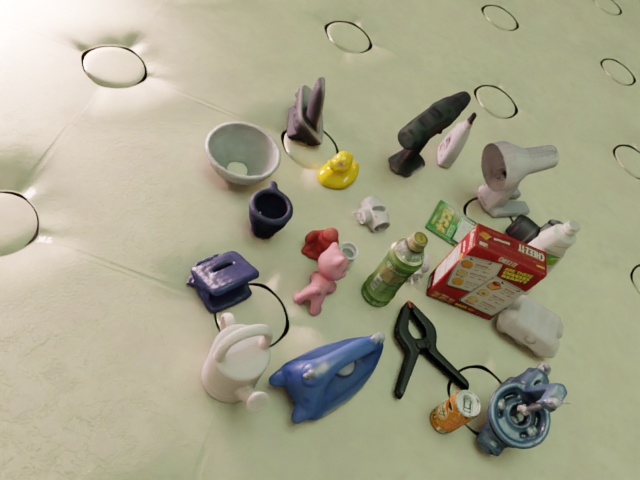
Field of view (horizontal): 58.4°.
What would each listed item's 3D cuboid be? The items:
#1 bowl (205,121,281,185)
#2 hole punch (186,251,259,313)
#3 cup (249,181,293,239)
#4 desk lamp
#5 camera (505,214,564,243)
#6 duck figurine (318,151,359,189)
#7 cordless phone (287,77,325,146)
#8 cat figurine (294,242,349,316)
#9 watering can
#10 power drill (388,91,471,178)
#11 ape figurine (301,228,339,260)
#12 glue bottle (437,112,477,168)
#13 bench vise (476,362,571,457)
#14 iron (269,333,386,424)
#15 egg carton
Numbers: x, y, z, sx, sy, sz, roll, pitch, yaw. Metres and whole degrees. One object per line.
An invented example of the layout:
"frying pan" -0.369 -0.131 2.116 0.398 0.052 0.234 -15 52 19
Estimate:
"bowl" -0.175 -0.179 1.273 0.168 0.074 0.167 11 54 -15
"hole punch" -0.185 0.069 1.088 0.109 0.091 0.101 -25 69 -33
"cup" -0.111 -0.057 1.202 0.092 0.095 0.117 10 54 -15
"desk lamp" 0.480 -0.159 1.434 0.204 0.213 0.118 -4 59 -24
"camera" 0.547 -0.013 1.432 0.136 0.100 0.143 44 53 11
"duck figurine" 0.052 -0.174 1.354 0.105 0.086 0.077 -15 64 -29
"cordless phone" -0.012 -0.333 1.374 0.094 0.185 0.147 8 55 -16
"cat figurine" 0.013 0.071 1.149 0.067 0.117 0.128 33 51 2
"watering can" -0.129 0.199 0.955 0.101 0.194 0.172 -33 73 -35
"power drill" 0.259 -0.259 1.417 0.075 0.208 0.230 46 53 13
"ape figurine" 0.011 0.004 1.210 0.076 0.092 0.077 -15 64 -29
"glue bottle" 0.359 -0.268 1.485 0.037 0.173 0.078 13 53 -13
"bench vise" 0.392 0.293 1.083 0.121 0.219 0.207 28 51 -2
"iron" 0.043 0.221 1.043 0.259 0.141 0.118 -24 68 -33
"egg carton" 0.468 0.193 1.279 0.150 0.069 0.107 32 51 2
